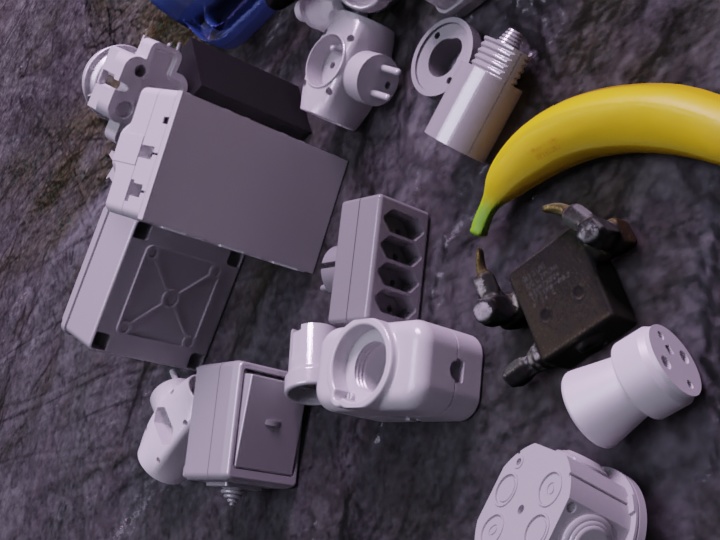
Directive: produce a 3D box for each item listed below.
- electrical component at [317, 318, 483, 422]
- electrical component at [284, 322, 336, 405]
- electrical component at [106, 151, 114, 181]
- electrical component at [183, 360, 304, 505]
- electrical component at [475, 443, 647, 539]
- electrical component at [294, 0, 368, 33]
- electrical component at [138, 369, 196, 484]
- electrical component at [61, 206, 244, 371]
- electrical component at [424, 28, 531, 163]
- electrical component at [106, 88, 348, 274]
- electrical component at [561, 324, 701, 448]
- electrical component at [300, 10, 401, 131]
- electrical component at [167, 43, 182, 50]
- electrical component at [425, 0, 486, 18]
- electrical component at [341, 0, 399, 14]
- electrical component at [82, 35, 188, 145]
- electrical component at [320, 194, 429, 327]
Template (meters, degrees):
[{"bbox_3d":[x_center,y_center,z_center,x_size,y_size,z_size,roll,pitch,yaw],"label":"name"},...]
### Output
[{"bbox_3d":[0.020,0.062,0.661,0.095,0.059,0.053,-9,69,46],"label":"electrical component"},{"bbox_3d":[-0.031,0.064,0.735,0.040,0.040,0.046,-28,51,39],"label":"electrical component"},{"bbox_3d":[-0.189,-0.091,0.967,0.063,0.042,0.081,-56,43,15],"label":"electrical component"},{"bbox_3d":[-0.078,0.115,0.750,0.061,0.062,0.096,-11,68,46],"label":"electrical component"},{"bbox_3d":[0.100,0.130,0.538,0.080,0.051,0.080,-50,20,27],"label":"electrical component"},{"bbox_3d":[-0.025,-0.203,0.824,0.062,0.043,0.043,3,79,50],"label":"electrical component"},{"bbox_3d":[-0.140,0.111,0.834,0.077,0.043,0.079,-53,44,20],"label":"electrical component"},{"bbox_3d":[-0.162,0.014,0.846,0.056,0.109,0.108,25,95,47],"label":"electrical component"},{"bbox_3d":[0.078,-0.113,0.674,0.043,0.043,0.081,40,106,48],"label":"electrical component"},{"bbox_3d":[-0.094,-0.062,0.765,0.062,0.150,0.089,16,88,48],"label":"electrical component"},{"bbox_3d":[0.137,0.058,0.543,0.055,0.045,0.045,-38,50,32],"label":"electrical component"},{"bbox_3d":[0.001,-0.139,0.770,0.079,0.044,0.077,28,98,49],"label":"electrical component"},{"bbox_3d":[-0.181,-0.171,0.986,0.077,0.043,0.079,12,84,50],"label":"electrical component"},{"bbox_3d":[0.079,-0.230,0.706,0.113,0.057,0.078,-32,54,37],"label":"electrical component"},{"bbox_3d":[0.012,-0.210,0.767,0.066,0.055,0.048,-36,90,35],"label":"electrical component"},{"bbox_3d":[-0.166,-0.131,0.781,0.057,0.058,0.078,30,99,47],"label":"electrical component"},{"bbox_3d":[0.000,0.000,0.716,0.076,0.047,0.083,-8,70,47],"label":"electrical component"}]
